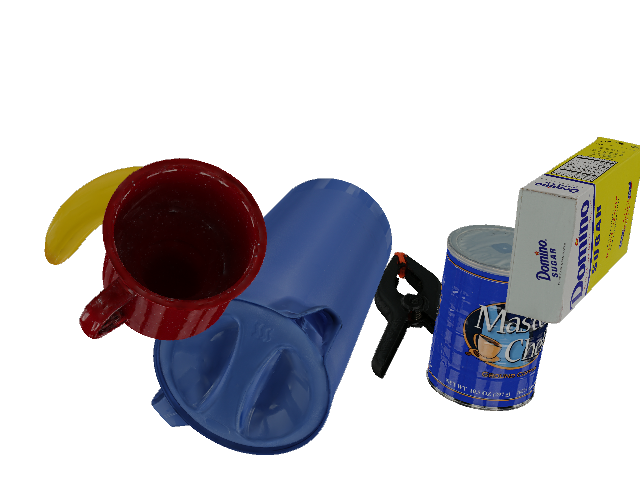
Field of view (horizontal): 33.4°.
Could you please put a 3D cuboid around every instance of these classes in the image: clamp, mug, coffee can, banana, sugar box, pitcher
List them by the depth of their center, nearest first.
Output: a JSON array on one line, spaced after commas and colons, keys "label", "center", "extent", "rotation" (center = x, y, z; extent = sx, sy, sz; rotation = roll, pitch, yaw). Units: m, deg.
[{"label": "mug", "center": [-0.094, 0.018, 0.629], "extent": [0.117, 0.093, 0.082], "rotation": [-44, -5, -27]}, {"label": "sugar box", "center": [0.189, -0.012, 0.780], "extent": [0.048, 0.093, 0.176], "rotation": [13, 23, 25]}, {"label": "pitcher", "center": [-0.031, 0.050, 0.843], "extent": [0.149, 0.145, 0.242], "rotation": [11, 30, 13]}, {"label": "banana", "center": [-0.184, -0.026, 0.954], "extent": [0.198, 0.069, 0.037], "rotation": [-14, 17, 28]}, {"label": "coffee can", "center": [0.157, 0.069, 0.976], "extent": [0.103, 0.140, 0.103], "rotation": [5, 23, -2]}, {"label": "clamp", "center": [0.114, 0.082, 1.177], "extent": [0.120, 0.171, 0.039], "rotation": [5, -43, -5]}]
